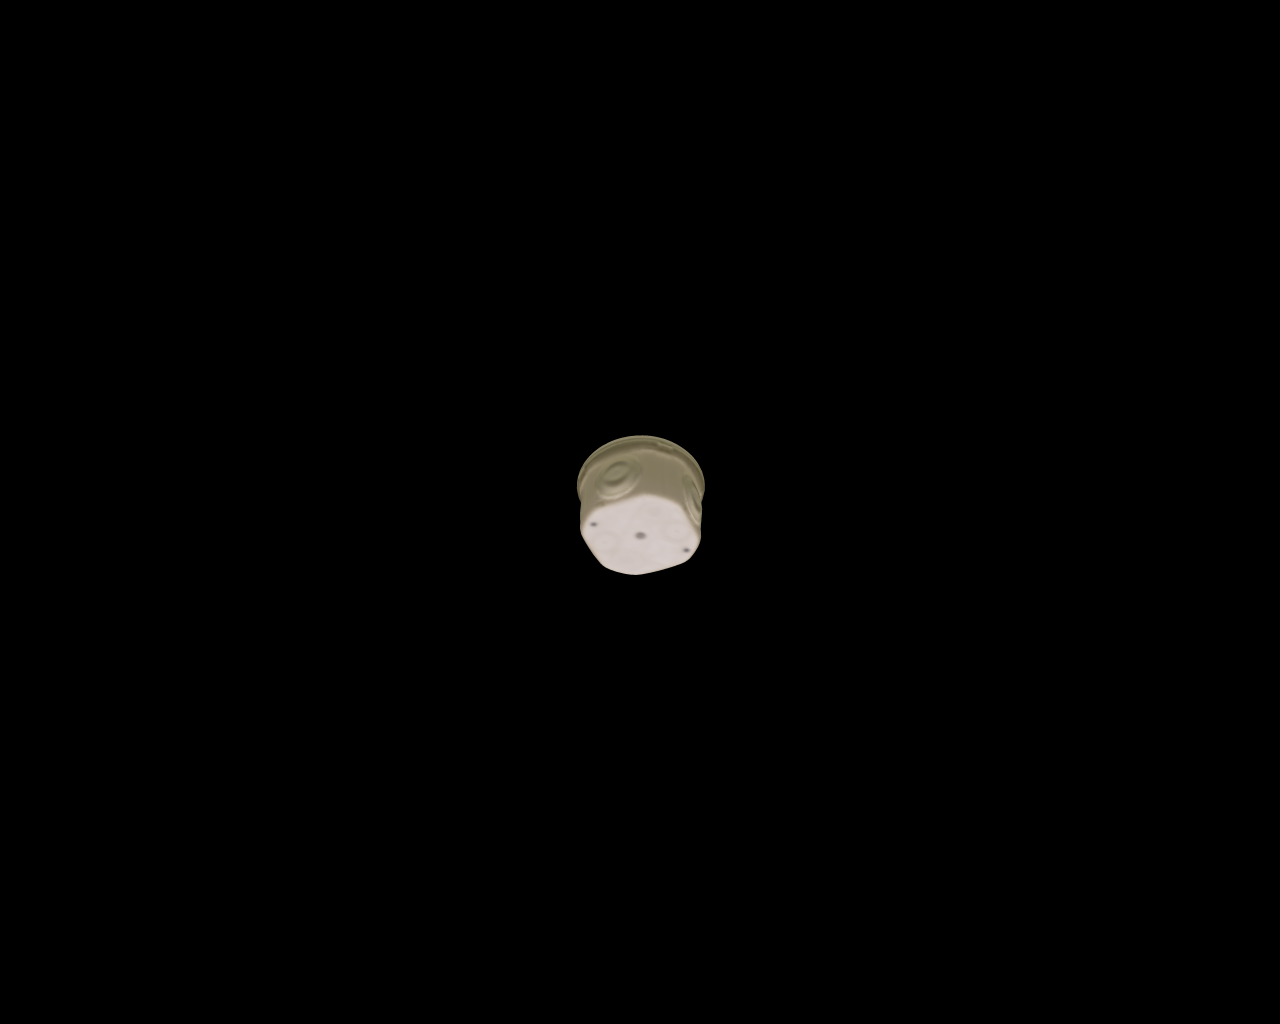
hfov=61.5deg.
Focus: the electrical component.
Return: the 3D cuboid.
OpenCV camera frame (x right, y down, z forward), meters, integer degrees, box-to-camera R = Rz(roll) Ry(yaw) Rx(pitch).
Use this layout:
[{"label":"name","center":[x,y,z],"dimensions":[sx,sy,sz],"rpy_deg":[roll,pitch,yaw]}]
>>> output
[{"label":"electrical component","center":[0.001,-0.003,0.650],"dimensions":[0.080,0.080,0.051],"rpy_deg":[0,45,0]}]
